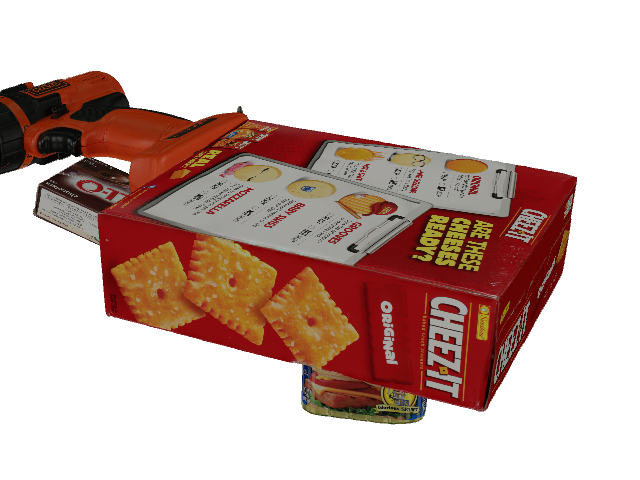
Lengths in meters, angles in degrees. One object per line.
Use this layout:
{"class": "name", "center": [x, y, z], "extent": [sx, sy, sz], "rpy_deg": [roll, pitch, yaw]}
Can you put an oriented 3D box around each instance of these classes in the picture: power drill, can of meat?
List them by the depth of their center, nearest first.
{"class": "power drill", "center": [-0.155, -0.063, 0.717], "extent": [0.188, 0.057, 0.184], "rpy_deg": [18, 32, 29]}
{"class": "can of meat", "center": [0.035, 0.090, 0.816], "extent": [0.102, 0.084, 0.057], "rpy_deg": [6, 17, 11]}

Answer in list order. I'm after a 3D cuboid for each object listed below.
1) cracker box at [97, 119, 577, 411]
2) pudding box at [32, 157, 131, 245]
{"class": "cracker box", "center": [0.014, 0.004, 0.583], "extent": [0.214, 0.072, 0.164], "rpy_deg": [12, 28, 22]}
{"class": "pudding box", "center": [-0.194, -0.031, 0.989], "extent": [0.113, 0.039, 0.090], "rpy_deg": [22, 25, 10]}
